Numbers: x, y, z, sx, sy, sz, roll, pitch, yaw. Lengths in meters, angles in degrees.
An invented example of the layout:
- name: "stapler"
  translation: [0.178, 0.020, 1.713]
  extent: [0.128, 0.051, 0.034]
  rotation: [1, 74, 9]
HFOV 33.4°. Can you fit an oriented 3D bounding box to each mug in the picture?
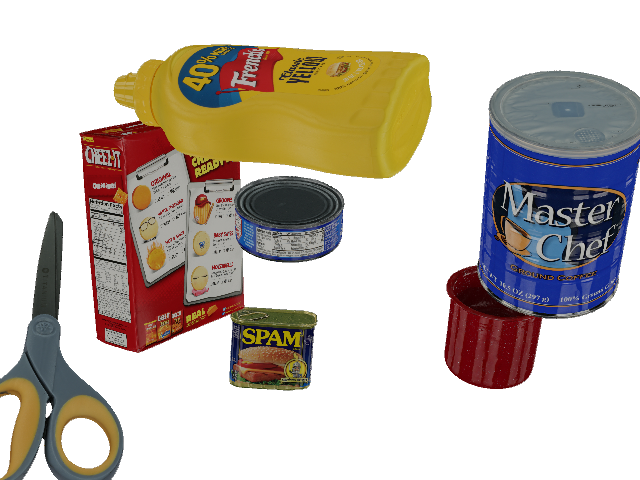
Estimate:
- name: "mug"
  translation: [0.154, 0.074, 0.972]
  extent: [0.093, 0.081, 0.117]
  rotation: [-1, 29, -7]

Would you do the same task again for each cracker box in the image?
- name: "cracker box"
  translation: [-0.155, -0.015, 1.077]
  extent: [0.072, 0.214, 0.163]
  rotation: [9, 19, 35]

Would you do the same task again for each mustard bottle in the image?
- name: "mustard bottle"
  translation: [-0.037, -0.082, 0.635]
  extent: [0.192, 0.058, 0.096]
  rotation: [7, 39, 21]

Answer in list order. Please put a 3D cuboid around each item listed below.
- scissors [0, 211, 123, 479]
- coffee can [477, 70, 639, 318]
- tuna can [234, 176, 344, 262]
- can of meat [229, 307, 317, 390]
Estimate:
- name: "scissors"
  translation: [-0.146, 0.066, 0.625]
  extent: [0.096, 0.201, 0.016]
  rotation: [18, -44, -4]
- name: "coffee can"
  translation: [0.164, -0.032, 0.739]
  extent: [0.103, 0.140, 0.103]
  rotation: [-2, 37, 1]
- name: "tuna can"
  translation: [-0.025, -0.017, 0.834]
  extent: [0.086, 0.034, 0.086]
  rotation: [1, 29, -1]
- name: "can of meat"
  translation: [-0.057, 0.128, 1.259]
  extent: [0.102, 0.084, 0.057]
  rotation: [4, 13, -2]
